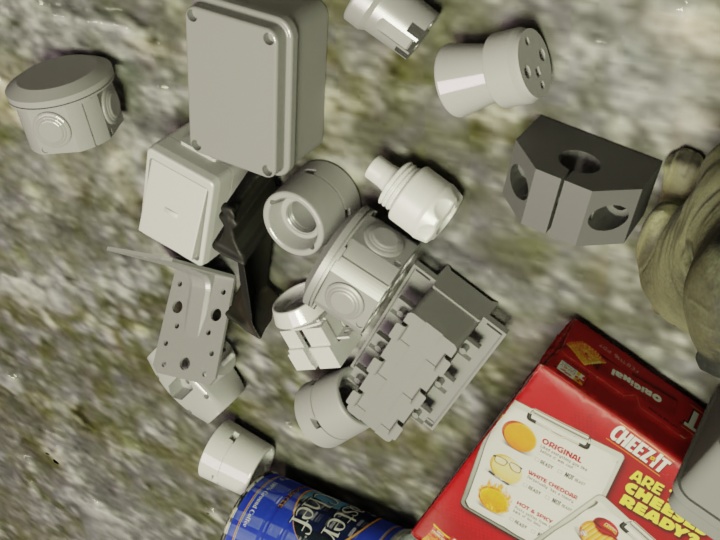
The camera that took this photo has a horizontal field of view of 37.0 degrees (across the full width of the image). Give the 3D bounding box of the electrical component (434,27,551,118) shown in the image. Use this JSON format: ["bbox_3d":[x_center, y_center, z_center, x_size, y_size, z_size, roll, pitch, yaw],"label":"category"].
[{"bbox_3d":[0.078,-0.116,0.630,0.055,0.045,0.045,-6,115,37],"label":"electrical component"}]

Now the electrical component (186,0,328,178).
[{"bbox_3d":[-0.070,-0.127,0.716,0.078,0.057,0.113,21,129,22],"label":"electrical component"}]

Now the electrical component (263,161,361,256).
[{"bbox_3d":[-0.035,-0.042,0.755,0.055,0.047,0.055,18,128,25],"label":"electrical component"}]

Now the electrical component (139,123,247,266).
[{"bbox_3d":[-0.122,-0.060,0.794,0.062,0.061,0.096,29,131,16],"label":"electrical component"}]

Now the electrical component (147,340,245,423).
[{"bbox_3d":[-0.130,0.080,0.905,0.077,0.043,0.079,47,135,-1],"label":"electrical component"}]

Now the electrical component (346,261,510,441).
[{"bbox_3d":[0.040,0.063,0.762,0.079,0.063,0.121,38,133,8],"label":"electrical component"}]

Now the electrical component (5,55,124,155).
[{"bbox_3d":[-0.220,-0.125,0.807,0.080,0.080,0.051,11,130,29],"label":"electrical component"}]

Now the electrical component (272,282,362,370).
[{"bbox_3d":[-0.035,0.042,0.814,0.066,0.048,0.055,-8,121,38],"label":"electrical component"}]

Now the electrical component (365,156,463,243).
[{"bbox_3d":[0.032,-0.050,0.706,0.062,0.043,0.043,38,133,10],"label":"electrical component"}]

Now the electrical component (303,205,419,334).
[{"bbox_3d":[0.000,0.000,0.738,0.051,0.080,0.080,33,133,5],"label":"electrical component"}]

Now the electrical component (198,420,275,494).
[{"bbox_3d":[-0.107,0.166,0.941,0.047,0.055,0.055,25,130,14],"label":"electrical component"}]

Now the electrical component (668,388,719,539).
[{"bbox_3d":[0.236,0.110,0.624,0.078,0.113,0.057,35,130,11],"label":"electrical component"}]

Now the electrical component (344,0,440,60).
[{"bbox_3d":[0.020,-0.155,0.649,0.046,0.040,0.040,37,134,0],"label":"electrical component"}]

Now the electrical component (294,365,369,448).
[{"bbox_3d":[-0.015,0.105,0.836,0.047,0.055,0.055,-31,99,39],"label":"electrical component"}]
